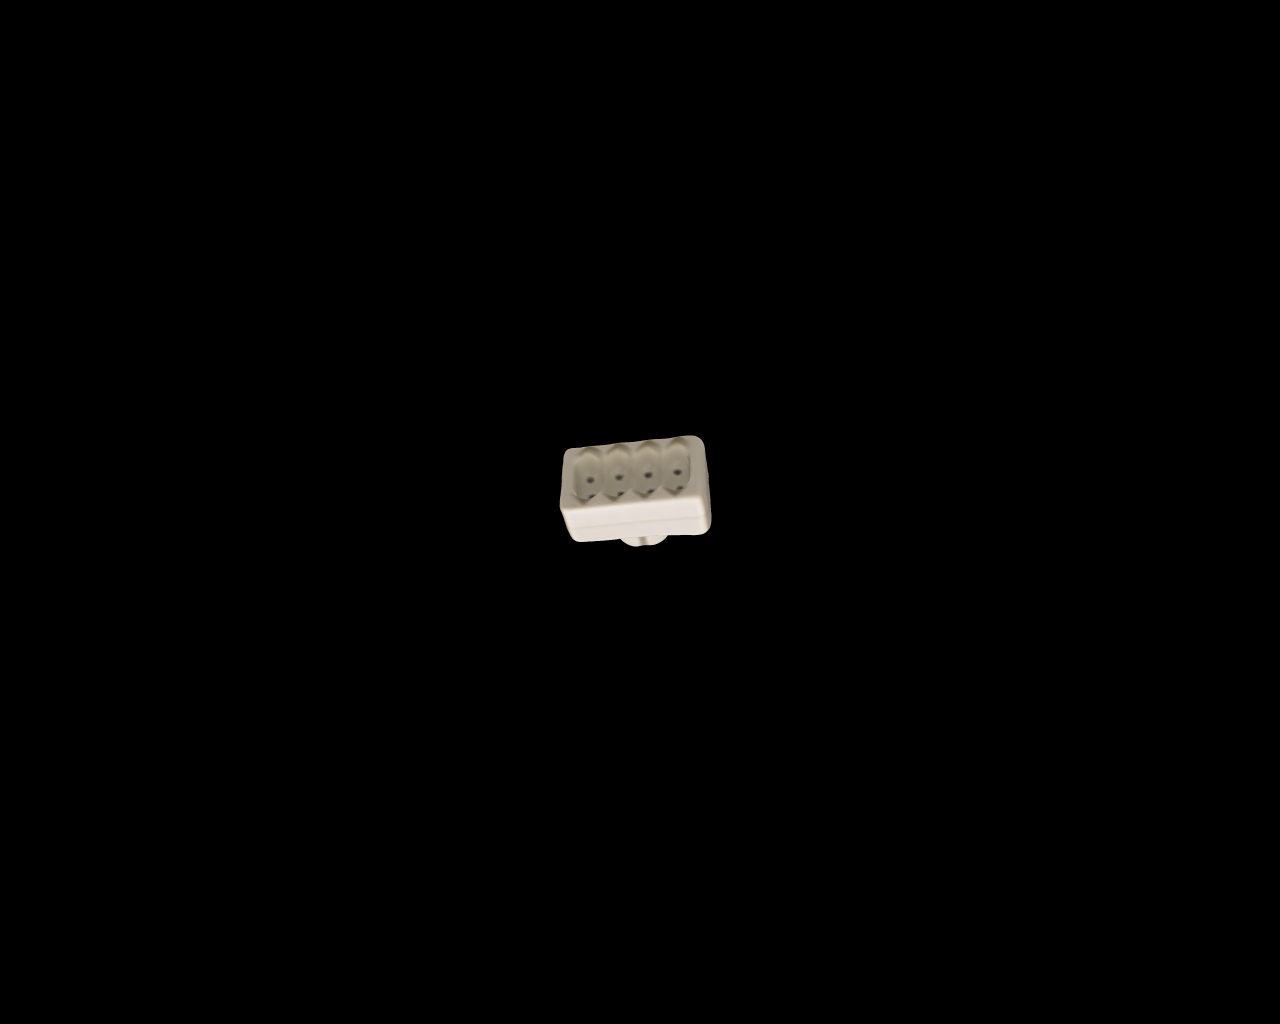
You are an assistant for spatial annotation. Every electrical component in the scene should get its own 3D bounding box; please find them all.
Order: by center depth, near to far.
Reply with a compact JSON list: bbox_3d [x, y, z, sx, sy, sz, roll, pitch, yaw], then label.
[{"bbox_3d":[0.001,-0.003,0.650,0.083,0.047,0.075,-5,-35,7],"label":"electrical component"}]
